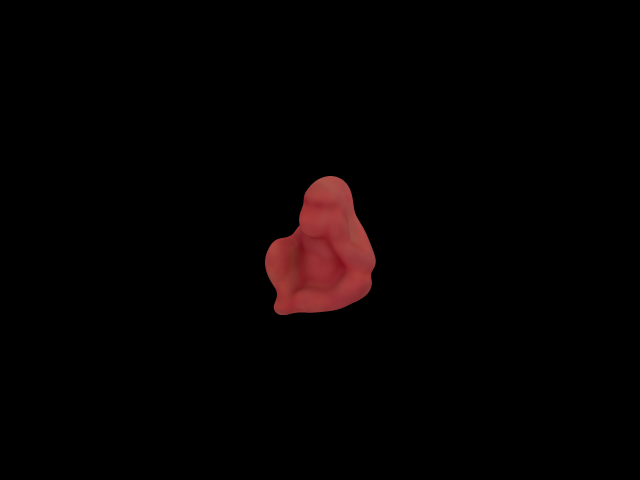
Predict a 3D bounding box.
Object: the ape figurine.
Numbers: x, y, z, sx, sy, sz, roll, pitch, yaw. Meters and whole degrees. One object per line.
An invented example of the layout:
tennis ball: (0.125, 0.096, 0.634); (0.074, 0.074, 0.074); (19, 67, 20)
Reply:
ape figurine: (0.004, 0.001, 0.400); (0.077, 0.092, 0.076); (11, 19, 34)
